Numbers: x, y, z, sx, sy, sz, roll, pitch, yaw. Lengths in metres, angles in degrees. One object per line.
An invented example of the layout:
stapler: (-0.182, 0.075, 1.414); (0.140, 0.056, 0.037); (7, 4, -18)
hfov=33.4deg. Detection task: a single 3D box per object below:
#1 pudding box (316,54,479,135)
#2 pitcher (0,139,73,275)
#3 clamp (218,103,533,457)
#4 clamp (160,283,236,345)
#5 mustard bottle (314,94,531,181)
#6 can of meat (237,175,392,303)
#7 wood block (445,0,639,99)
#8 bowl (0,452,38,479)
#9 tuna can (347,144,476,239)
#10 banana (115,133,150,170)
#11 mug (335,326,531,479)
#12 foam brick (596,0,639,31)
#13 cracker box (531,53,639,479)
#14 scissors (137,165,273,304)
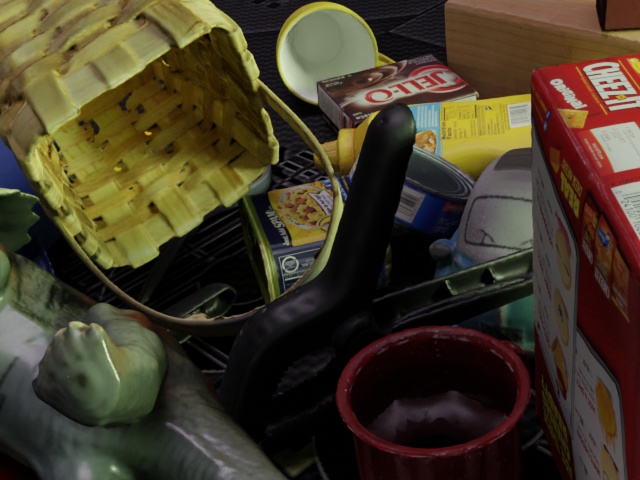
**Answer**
pudding box: (0.065, -0.115, 0.900); (0.113, 0.039, 0.090); (-18, 34, -13)
pitcher: (-0.253, 0.008, 0.712); (0.145, 0.149, 0.242); (-6, 30, 37)
clamp: (0.028, 0.044, 0.565); (0.210, 0.164, 0.036); (-50, 39, 15)
clamp: (-0.118, 0.073, 0.636); (0.171, 0.039, 0.120); (0, 36, -7)
mustard bottle: (0.091, -0.069, 0.806); (0.192, 0.058, 0.096); (-3, 38, 9)
can of meat: (-0.005, 0.001, 0.726); (0.084, 0.057, 0.102); (-13, 33, -9)
wood block: (0.212, -0.152, 0.876); (0.206, 0.090, 0.090); (24, 44, 40)
bowl: (-0.210, 0.134, 0.544); (0.162, 0.055, 0.162); (-14, 21, 5)
tuna can: (0.062, -0.036, 0.716); (0.086, 0.034, 0.086); (22, 22, -9)
banana: (-0.217, -0.050, 0.873); (0.197, 0.037, 0.070); (-23, 37, -20)
mug: (0.067, 0.097, 0.537); (0.093, 0.081, 0.117); (21, 44, 38)
foam brick: (0.234, -0.201, 0.790); (0.051, 0.078, 0.053); (0, 33, 9)
cracker box: (0.145, 0.048, 0.471); (0.072, 0.214, 0.164); (-9, 33, 1)
scissors: (-0.083, -0.016, 0.807); (0.096, 0.016, 0.202); (-8, 33, 2)
